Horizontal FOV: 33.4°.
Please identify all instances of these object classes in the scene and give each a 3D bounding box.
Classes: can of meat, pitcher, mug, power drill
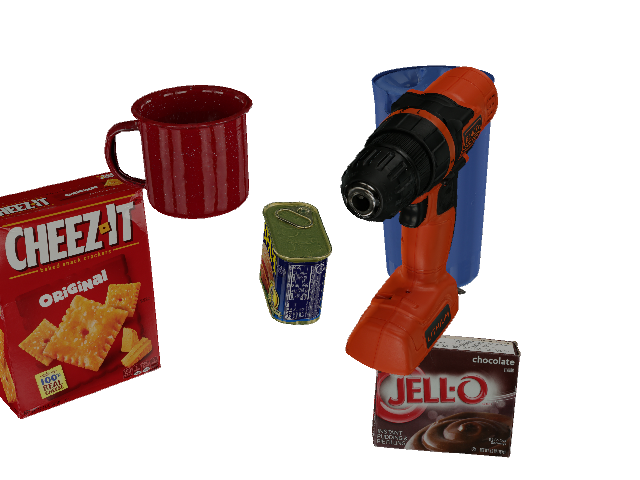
[{"bbox_3d":[-0.028,0.023,1.065,0.057,0.084,0.102,-2,34,-13],"label":"can of meat"},{"bbox_3d":[0.133,-0.074,1.211,0.149,0.243,0.145,-6,22,-8],"label":"pitcher"},{"bbox_3d":[-0.110,-0.068,0.837,0.117,0.081,0.093,-4,27,-4],"label":"mug"},{"bbox_3d":[0.060,-0.005,0.705,0.057,0.188,0.184,21,36,21],"label":"power drill"}]

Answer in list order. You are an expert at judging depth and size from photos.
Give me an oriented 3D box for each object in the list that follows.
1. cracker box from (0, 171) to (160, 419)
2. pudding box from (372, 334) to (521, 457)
[{"bbox_3d":[-0.254,0.053,1.084,0.163,0.214,0.072,-17,27,-32],"label":"cracker box"},{"bbox_3d":[0.100,0.123,0.860,0.113,0.090,0.039,3,18,3],"label":"pudding box"}]
